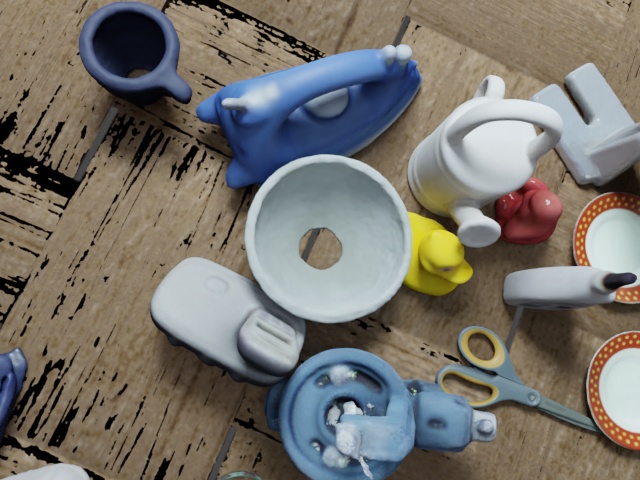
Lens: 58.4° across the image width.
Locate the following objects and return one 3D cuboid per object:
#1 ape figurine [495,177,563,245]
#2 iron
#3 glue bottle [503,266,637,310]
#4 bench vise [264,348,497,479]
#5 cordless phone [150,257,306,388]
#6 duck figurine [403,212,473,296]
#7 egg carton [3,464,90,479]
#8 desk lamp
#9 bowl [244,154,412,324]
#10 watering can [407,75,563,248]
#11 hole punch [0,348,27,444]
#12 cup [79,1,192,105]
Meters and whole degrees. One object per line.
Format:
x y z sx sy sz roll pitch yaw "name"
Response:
0.229 -0.031 0.619 0.078 0.092 0.076 -42 89 -12 "ape figurine"
0.010 -0.149 0.578 0.258 0.141 0.118 -24 85 -12 "iron"
0.253 0.047 0.569 0.078 0.173 0.037 8 80 -7 "glue bottle"
0.060 0.148 0.498 0.207 0.219 0.121 -11 83 -10 "bench vise"
-0.080 0.071 0.506 0.147 0.185 0.094 27 78 -4 "cordless phone"
0.115 0.010 0.597 0.104 0.086 0.077 45 77 0 "duck figurine"
-0.272 0.265 0.504 0.150 0.069 0.107 -17 84 -11 "egg carton"
0.349 -0.119 0.589 0.118 0.213 0.203 -32 87 -12 "desk lamp"
0.005 0.002 0.587 0.167 0.074 0.167 1 81 -9 "bowl"
0.163 -0.081 0.564 0.101 0.194 0.173 -10 82 -10 "watering can"
-0.329 0.142 0.504 0.101 0.091 0.109 16 79 -6 "hole punch"
-0.173 -0.167 0.576 0.118 0.095 0.092 39 78 -1 "cup"
